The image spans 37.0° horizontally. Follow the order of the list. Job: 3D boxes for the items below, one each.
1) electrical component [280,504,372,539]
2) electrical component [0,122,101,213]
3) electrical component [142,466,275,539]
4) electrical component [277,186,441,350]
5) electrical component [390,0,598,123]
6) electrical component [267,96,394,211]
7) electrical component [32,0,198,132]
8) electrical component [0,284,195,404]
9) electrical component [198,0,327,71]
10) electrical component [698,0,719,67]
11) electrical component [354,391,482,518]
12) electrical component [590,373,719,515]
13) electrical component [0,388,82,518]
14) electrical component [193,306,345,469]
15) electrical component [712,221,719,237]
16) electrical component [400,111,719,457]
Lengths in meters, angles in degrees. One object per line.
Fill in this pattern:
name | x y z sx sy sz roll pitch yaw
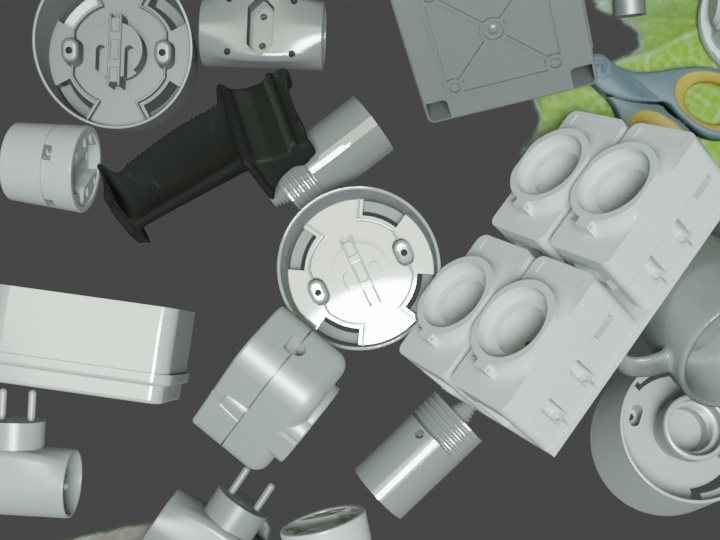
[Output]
electrical component | -0.017 0.178 0.671 0.055 0.055 0.047 -15 92 1
electrical component | -0.196 -0.066 0.680 0.047 0.055 0.055 7 89 5
electrical component | -0.085 0.162 0.677 0.077 0.044 0.079 34 90 2
electrical component | 0.000 0.000 0.668 0.099 0.064 0.099 0 89 1
electrical component | 0.078 -0.155 0.640 0.109 0.056 0.108 -12 128 13
electrical component | -0.024 -0.068 0.681 0.081 0.043 0.043 -37 88 0
electrical component | -0.151 -0.136 0.674 0.099 0.064 0.099 0 89 2
electrical component | -0.165 0.046 0.665 0.113 0.078 0.057 8 86 1
electrical component | -0.060 -0.168 0.684 0.077 0.043 0.079 2 89 1
electrical component | 0.258 -0.162 0.673 0.080 0.051 0.080 0 89 1
electrical component | 0.040 0.112 0.676 0.081 0.043 0.043 -44 88 0
electrical component | 0.199 0.103 0.674 0.099 0.064 0.099 1 76 -3
electrical component | -0.219 0.115 0.681 0.077 0.044 0.079 3 89 1
electrical component | -0.053 0.076 0.654 0.059 0.053 0.095 39 134 2
electrical component | 0.247 -0.025 0.672 0.055 0.047 0.055 0 89 1
electrical component | 0.116 -0.001 0.627 0.060 0.105 0.186 41 82 -33
